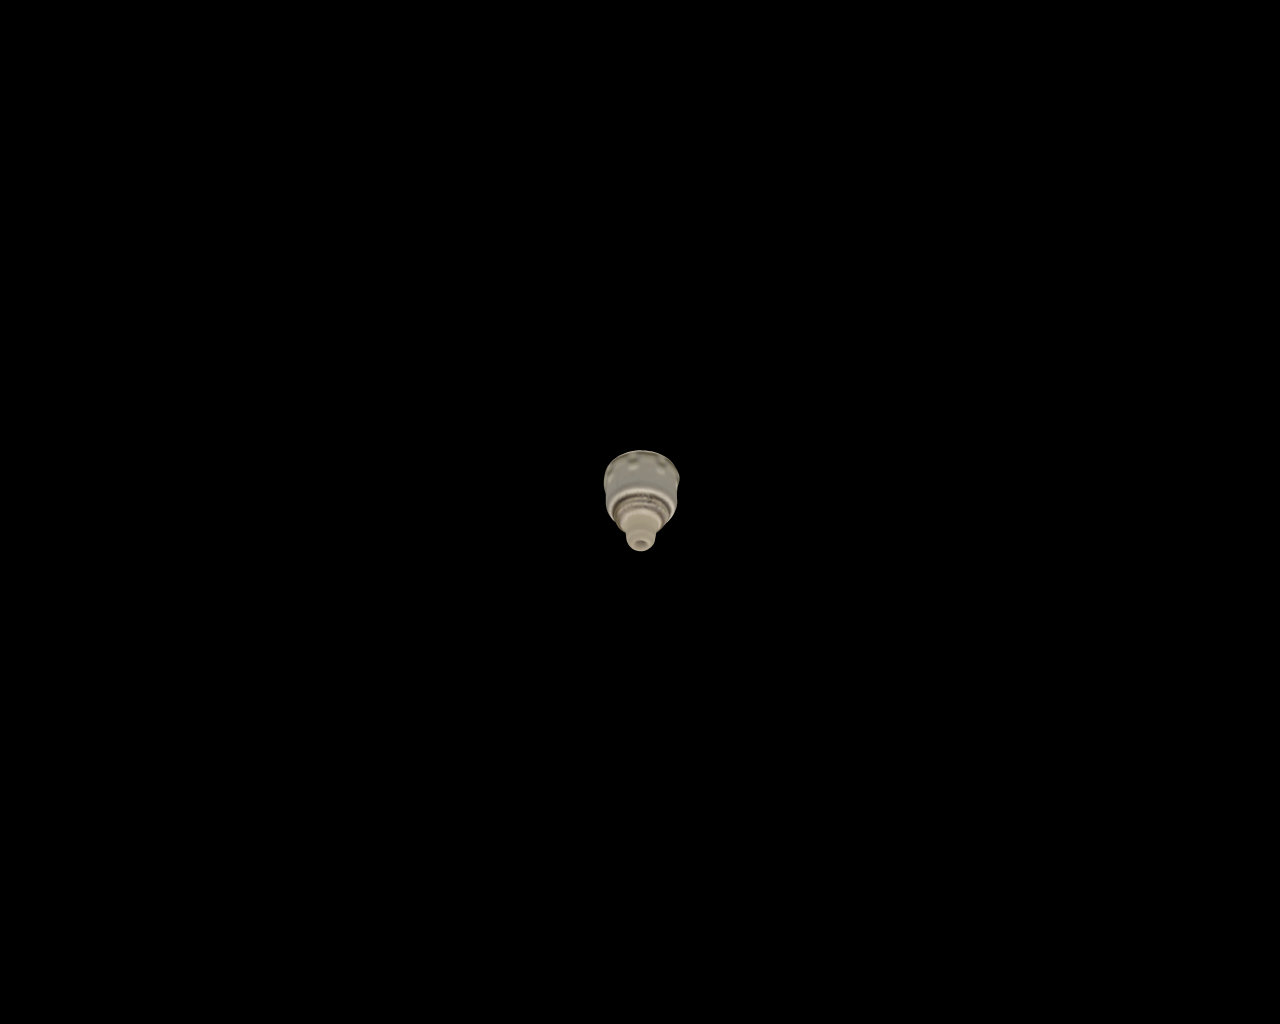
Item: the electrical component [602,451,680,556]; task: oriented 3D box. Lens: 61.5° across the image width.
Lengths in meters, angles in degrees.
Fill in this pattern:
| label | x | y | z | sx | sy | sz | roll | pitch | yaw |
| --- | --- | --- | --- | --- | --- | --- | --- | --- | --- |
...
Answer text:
| label | x | y | z | sx | sy | sz | roll | pitch | yaw |
| --- | --- | --- | --- | --- | --- | --- | --- | --- | --- |
| electrical component | 0.001 | -0.003 | 0.650 | 0.048 | 0.062 | 0.048 | 0 | -42 | 0 |
